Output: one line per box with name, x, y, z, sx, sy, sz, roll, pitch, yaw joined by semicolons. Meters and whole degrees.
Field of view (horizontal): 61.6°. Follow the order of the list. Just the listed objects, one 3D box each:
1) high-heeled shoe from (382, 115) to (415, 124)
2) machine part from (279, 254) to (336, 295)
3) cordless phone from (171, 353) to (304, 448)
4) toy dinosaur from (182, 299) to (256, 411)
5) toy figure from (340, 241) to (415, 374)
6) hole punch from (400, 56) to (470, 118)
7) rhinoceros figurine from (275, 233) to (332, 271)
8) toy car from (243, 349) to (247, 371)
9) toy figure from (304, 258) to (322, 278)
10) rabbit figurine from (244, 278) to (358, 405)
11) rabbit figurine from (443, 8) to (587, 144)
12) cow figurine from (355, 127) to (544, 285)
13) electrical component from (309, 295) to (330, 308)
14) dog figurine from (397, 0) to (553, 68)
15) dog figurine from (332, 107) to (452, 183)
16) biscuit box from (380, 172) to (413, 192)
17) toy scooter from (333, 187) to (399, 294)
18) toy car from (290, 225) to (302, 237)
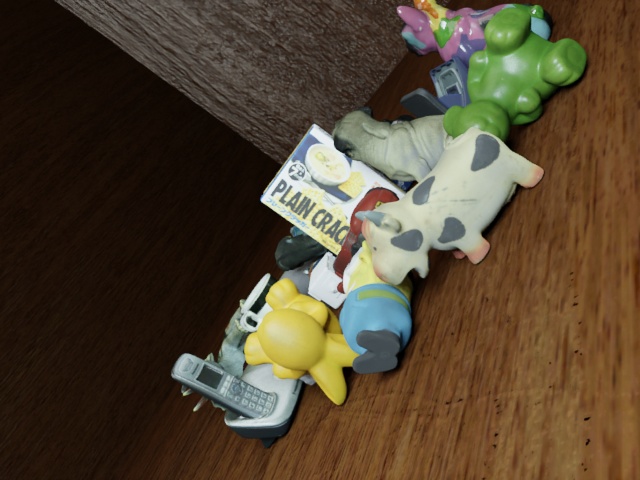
high-heeled shoe;0.153;-0.178;1.266;0.145;0.086;0.248;43;119;51
machine part;-0.018;0.050;1.186;0.243;0.079;0.079;-56;9;-8
cordless phone;-0.120;0.204;0.794;0.088;0.184;0.147;-55;7;31
toy dinosaur;-0.185;0.250;1.230;0.192;0.131;0.405;-52;3;13
toy figure;0.069;0.077;0.621;0.082;0.089;0.180;-55;16;26
hole punch;0.213;-0.232;0.892;0.092;0.115;0.142;-51;12;-5
rhinoceros figurine;-0.002;-0.003;1.063;0.190;0.073;0.112;-25;-4;10
toy car;-0.087;0.215;0.954;0.202;0.053;0.089;-43;44;49
toy figure;0.005;0.064;1.070;0.154;0.064;0.057;152;116;-81
rabbit figurine;-0.024;0.130;0.659;0.122;0.162;0.173;-54;-13;-7
rabbit figurine;0.209;-0.170;0.662;0.170;0.121;0.159;-54;1;-17
cow figurine;0.126;-0.033;0.575;0.195;0.127;0.085;-52;5;1
electrical component;-0.032;0.150;0.976;0.119;0.048;0.075;-50;10;30
dog figurine;0.237;-0.349;0.878;0.108;0.219;0.191;-63;11;-26
dog figurine;0.134;-0.159;0.799;0.172;0.190;0.121;-53;9;3
biscuit box;0.148;-0.126;1.021;0.202;0.059;0.063;-54;9;4
toy scooter;0.067;0.011;0.844;0.135;0.075;0.183;-60;-6;-50
toy car;0.018;-0.034;1.286;0.161;0.109;0.103;-43;32;-2
